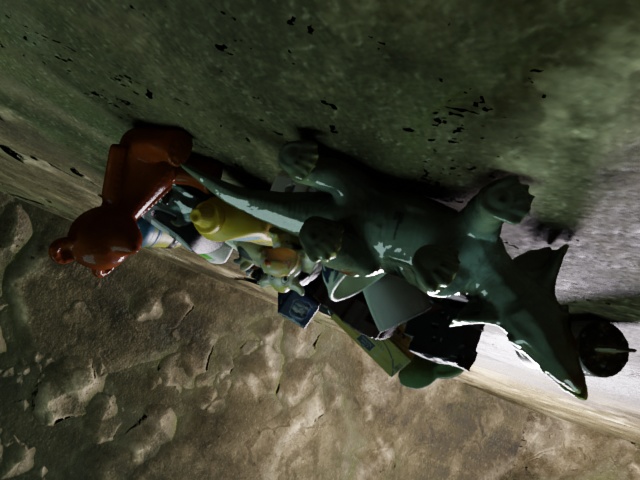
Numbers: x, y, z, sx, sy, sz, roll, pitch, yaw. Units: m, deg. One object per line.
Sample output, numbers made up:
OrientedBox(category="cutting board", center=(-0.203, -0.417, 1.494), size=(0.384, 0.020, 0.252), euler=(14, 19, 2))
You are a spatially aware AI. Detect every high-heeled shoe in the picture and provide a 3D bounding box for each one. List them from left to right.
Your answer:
OrientedBox(category="high-heeled shoe", center=(-0.280, -0.048, 1.025), size=(0.145, 0.086, 0.248), euler=(28, 171, 19))

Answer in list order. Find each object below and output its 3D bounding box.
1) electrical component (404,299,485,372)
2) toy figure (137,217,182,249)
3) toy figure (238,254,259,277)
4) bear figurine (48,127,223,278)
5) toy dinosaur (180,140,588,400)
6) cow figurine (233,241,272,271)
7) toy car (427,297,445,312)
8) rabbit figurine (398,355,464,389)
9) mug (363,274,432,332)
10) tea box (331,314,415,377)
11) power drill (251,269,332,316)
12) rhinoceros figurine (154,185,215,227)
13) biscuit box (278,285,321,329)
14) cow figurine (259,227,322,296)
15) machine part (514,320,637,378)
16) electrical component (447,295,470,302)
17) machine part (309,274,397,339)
OrientedBox(category="electrical component", center=(0.219, 0.162, 0.962), size=(0.134, 0.115, 0.058), euler=(8, 160, 44))
OrientedBox(category="toy figure", center=(-0.330, -0.021, 1.043), size=(0.082, 0.089, 0.180), euler=(-28, 175, 16))
OrientedBox(category="toy figure", center=(-0.142, 0.033, 1.126), size=(0.058, 0.064, 0.154), euler=(7, 161, -9))
OrientedBox(category="bear figurine", center=(-0.229, -0.040, 0.666), size=(0.132, 0.196, 0.120), euler=(15, 164, 24))
OrientedBox(category="toy dinosaur", center=(0.073, 0.000, 0.522), size=(0.405, 0.131, 0.192), euler=(23, 169, 24))
OrientedBox(category="cow figurine", center=(-0.104, 0.016, 0.963), size=(0.127, 0.085, 0.194), euler=(13, 169, 10))
OrientedBox(category="toy car", center=(0.114, 0.066, 0.874), size=(0.202, 0.053, 0.089), euler=(25, 148, -20))
OrientedBox(category="rabbit figurine", center=(0.236, 0.243, 1.154), size=(0.159, 0.170, 0.121), euler=(18, 169, 18))
OrientedBox(category="mug", center=(0.111, 0.063, 0.776), size=(0.107, 0.109, 0.081), euler=(62, 162, 7))
OrientedBox(category="tea box", center=(0.117, 0.174, 1.074), size=(0.170, 0.068, 0.098), euler=(44, -146, 9))
OrientedBox(category="power drill", center=(-0.042, 0.099, 1.195), size=(0.207, 0.086, 0.232), euler=(22, -178, -20))
OrientedBox(category="rhinoceros figurine", center=(-0.213, -0.062, 0.835), size=(0.190, 0.073, 0.112), euler=(22, 169, -4))
OrientedBox(category="biscuit box", center=(-0.041, 0.087, 1.015), size=(0.059, 0.062, 0.203), euler=(32, -167, -14))
OrientedBox(category="cow figurine", center=(-0.035, 0.029, 0.705), size=(0.068, 0.098, 0.167), euler=(15, -156, 16))
OrientedBox(category="machine part", center=(0.356, 0.155, 0.778), size=(0.079, 0.079, 0.243), euler=(23, 169, -3))
OrientedBox(category="electrical component", center=(0.158, 0.042, 0.691), size=(0.119, 0.047, 0.075), euler=(25, 168, -39))
OrientedBox(category="machine part", center=(0.068, 0.103, 0.950), size=(0.179, 0.056, 0.179), euler=(30, -167, -8))
